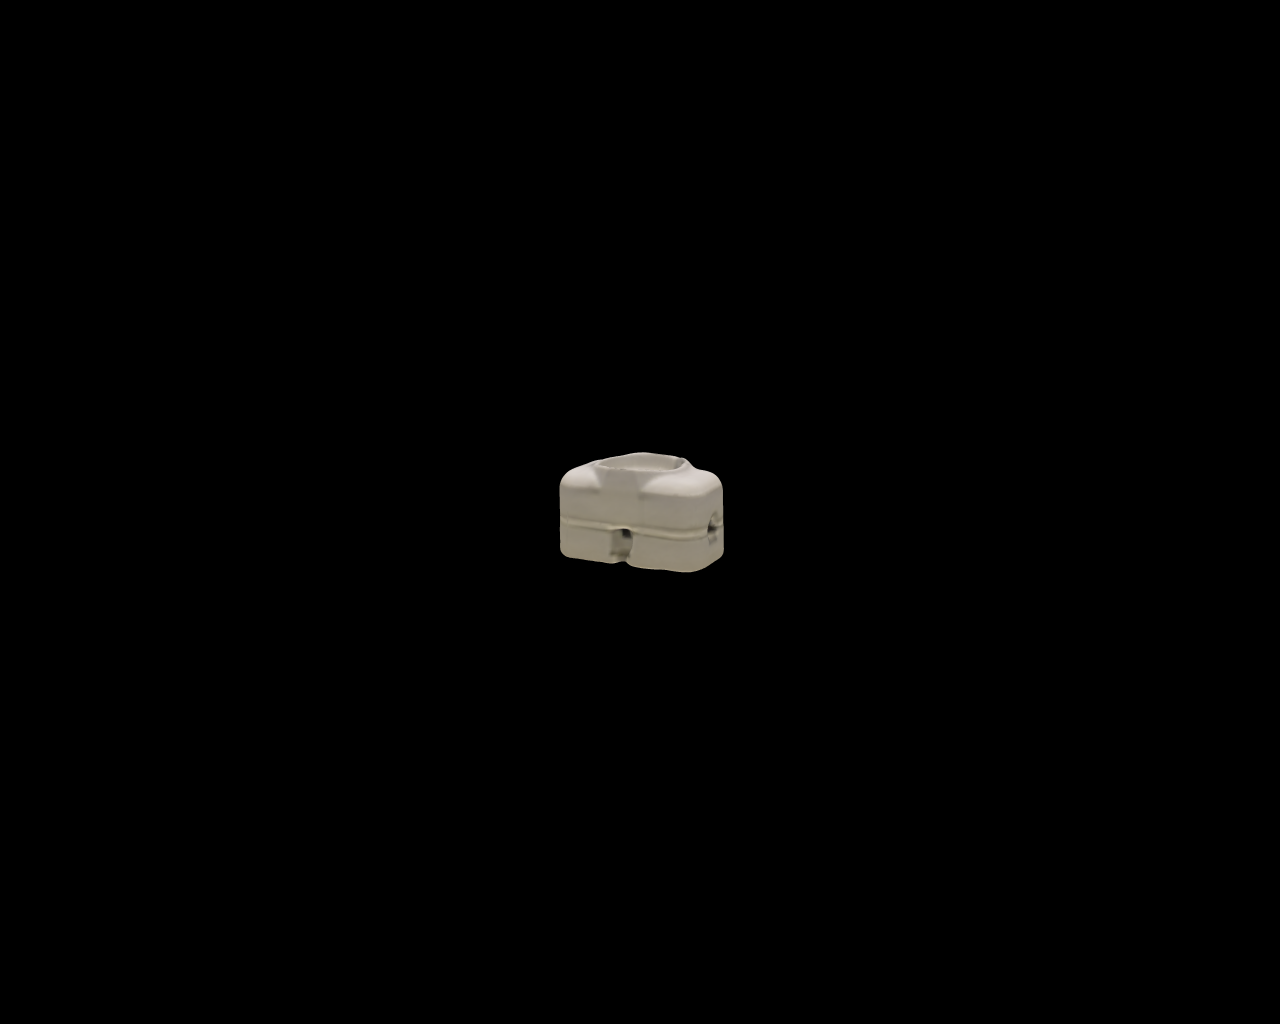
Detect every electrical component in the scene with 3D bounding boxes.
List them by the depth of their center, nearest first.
[{"bbox_3d":[0.001,-0.003,0.650,0.095,0.059,0.054,7,16,26],"label":"electrical component"}]
